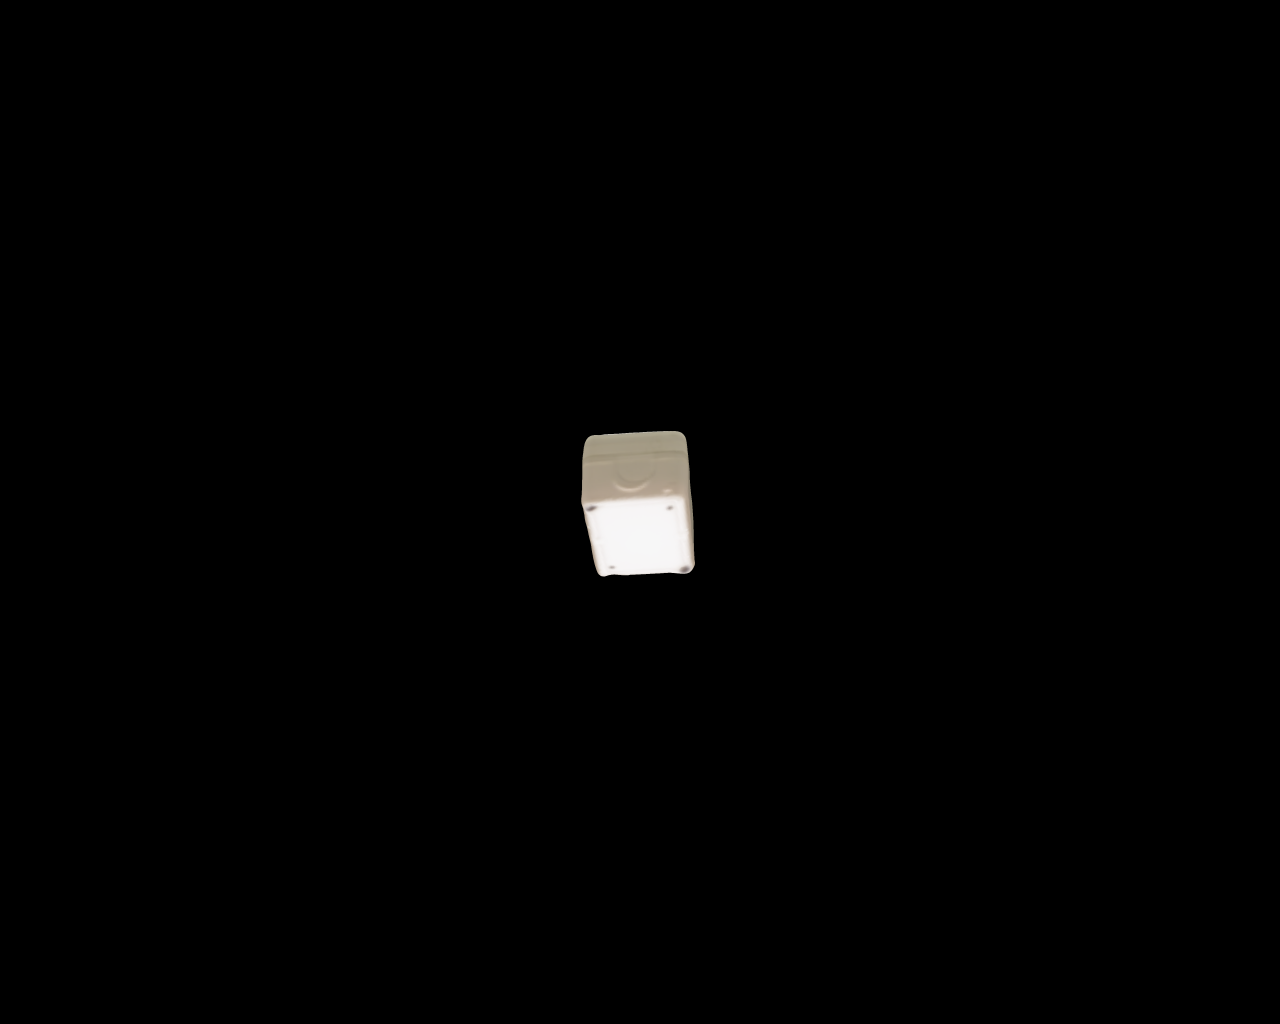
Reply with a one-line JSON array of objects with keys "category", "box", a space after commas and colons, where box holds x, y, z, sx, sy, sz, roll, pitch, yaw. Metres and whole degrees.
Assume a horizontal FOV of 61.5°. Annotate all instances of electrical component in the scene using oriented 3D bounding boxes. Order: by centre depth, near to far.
[{"category": "electrical component", "box": [0.001, -0.003, 0.650, 0.062, 0.061, 0.096, -3, -37, 4]}]
